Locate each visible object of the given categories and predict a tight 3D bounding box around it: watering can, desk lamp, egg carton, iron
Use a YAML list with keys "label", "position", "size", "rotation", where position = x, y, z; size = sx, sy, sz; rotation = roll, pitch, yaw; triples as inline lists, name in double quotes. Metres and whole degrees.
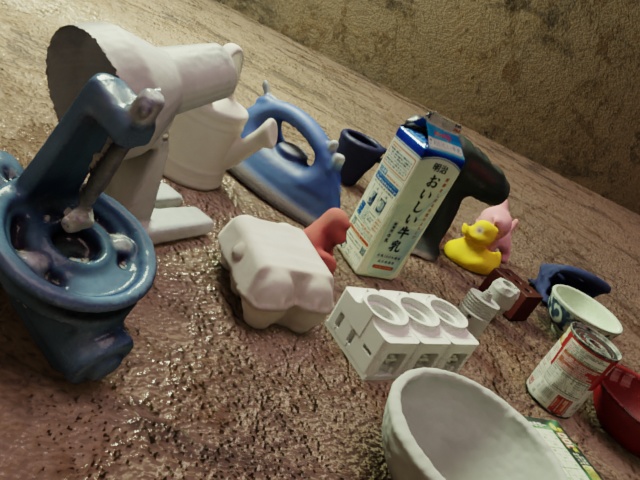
- label: "watering can"
  position: [-0.142, -0.172, 0.784]
  size: [0.173, 0.194, 0.100]
  rotation: [20, 24, -18]
- label: "desk lamp"
  position: [-0.177, -0.106, 0.584]
  size: [0.117, 0.213, 0.204]
  rotation: [37, 25, 20]
- label: "egg carton"
  position: [-0.052, 0.033, 0.619]
  size: [0.107, 0.069, 0.150]
  rotation: [11, 28, -34]
- label: "iron"
  position: [-0.037, -0.131, 0.883]
  size: [0.257, 0.141, 0.119]
  rotation: [39, 25, 24]

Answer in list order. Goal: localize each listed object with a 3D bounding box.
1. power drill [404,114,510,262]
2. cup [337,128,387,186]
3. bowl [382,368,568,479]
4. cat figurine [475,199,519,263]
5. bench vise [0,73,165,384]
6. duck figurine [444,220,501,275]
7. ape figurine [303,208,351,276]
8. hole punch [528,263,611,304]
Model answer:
- label: "power drill"
  position: [0.191, -0.076, 0.935]
  size: [0.230, 0.208, 0.075]
  rotation: [16, 26, -26]
- label: "cup"
  position: [0.075, -0.152, 1.111]
  size: [0.118, 0.095, 0.091]
  rotation: [14, 27, -30]
- label: "bowl"
  position: [0.115, 0.189, 0.471]
  size: [0.168, 0.074, 0.167]
  rotation: [23, 23, -11]
- label: "cat figurine"
  position: [0.342, -0.022, 1.107]
  size: [0.128, 0.117, 0.067]
  rotation: [4, 33, -44]
- label: "bench vise"
  position: [-0.196, -0.031, 0.399]
  size: [0.207, 0.219, 0.121]
  rotation: [29, 23, 3]
- label: "duck figurine"
  position: [0.285, 0.008, 1.023]
  size: [0.105, 0.086, 0.077]
  rotation: [23, 23, -12]
- label: "ape figurine"
  position: [0.007, 0.003, 0.717]
  size: [0.076, 0.092, 0.078]
  rotation: [32, 23, 9]
- label: "hole punch"
  position: [0.460, 0.080, 1.059]
  size: [0.109, 0.091, 0.101]
  rotation: [25, 23, -7]
